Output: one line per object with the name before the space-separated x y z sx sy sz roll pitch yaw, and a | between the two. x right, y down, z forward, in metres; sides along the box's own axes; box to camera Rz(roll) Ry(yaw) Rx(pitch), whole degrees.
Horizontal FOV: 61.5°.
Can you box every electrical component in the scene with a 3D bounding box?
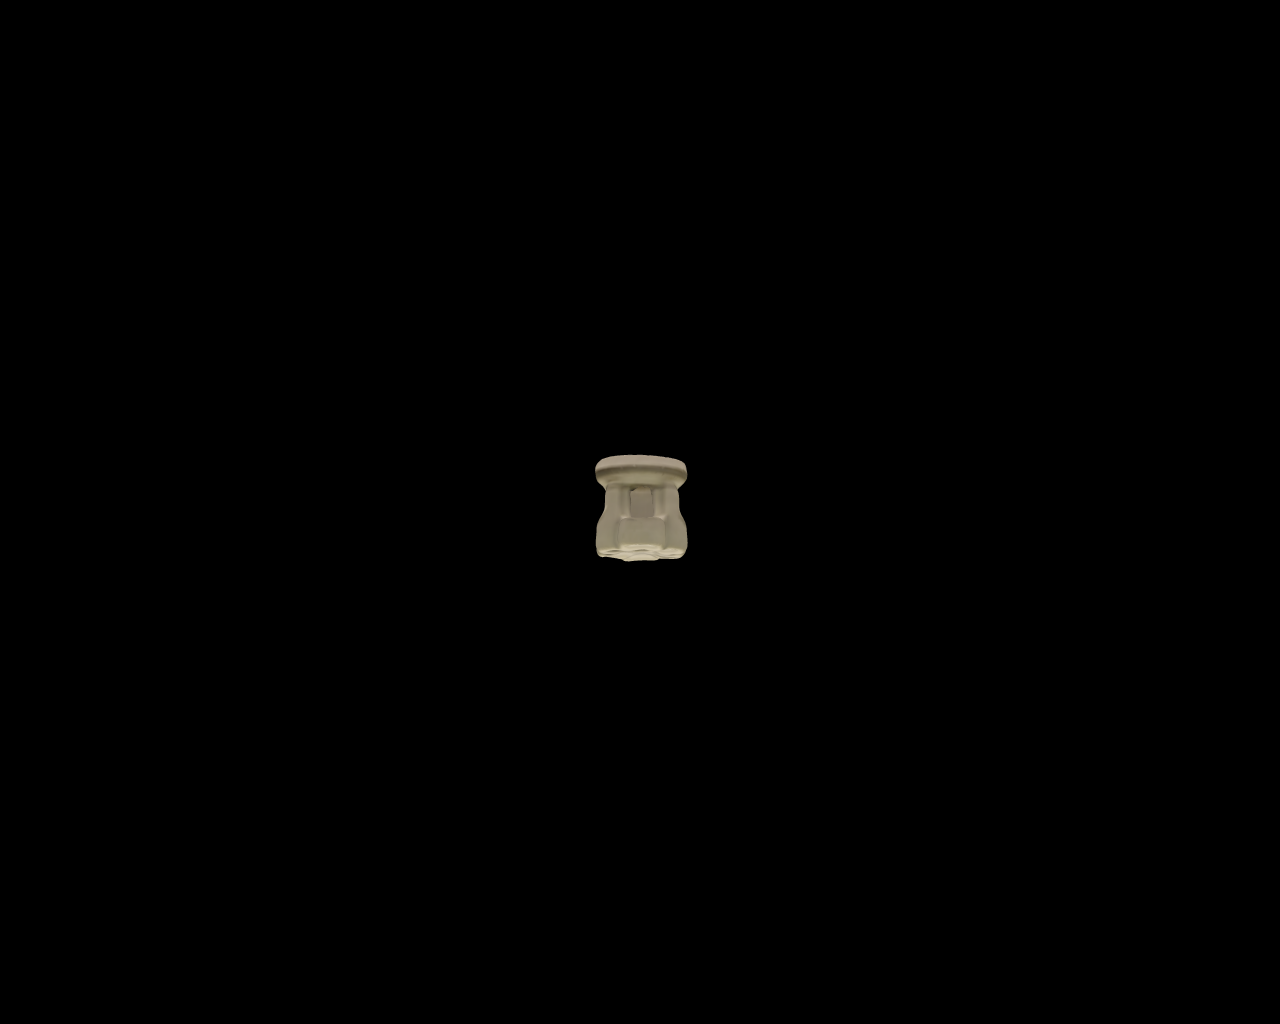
electrical component | 0.001 -0.003 0.650 0.058 0.057 0.078 0 -9 0
